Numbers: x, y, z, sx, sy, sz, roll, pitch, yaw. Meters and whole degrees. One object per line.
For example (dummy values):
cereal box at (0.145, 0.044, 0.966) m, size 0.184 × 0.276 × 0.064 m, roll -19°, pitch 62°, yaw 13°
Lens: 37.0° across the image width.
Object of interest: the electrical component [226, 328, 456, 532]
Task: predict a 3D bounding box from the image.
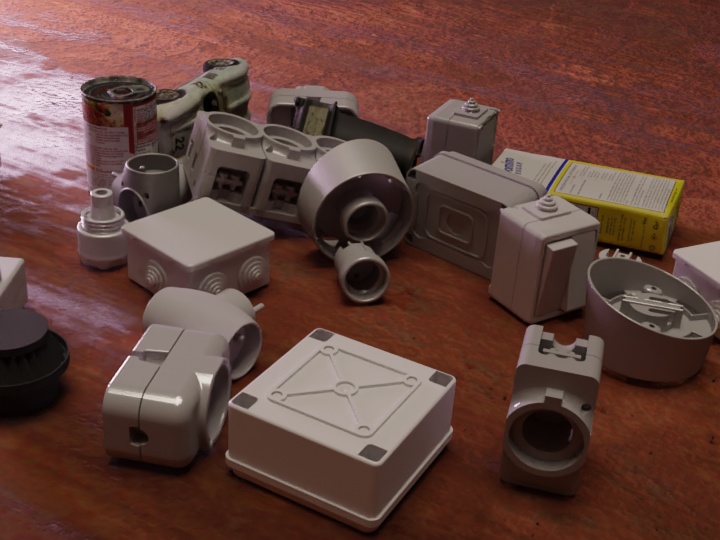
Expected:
electrical component at (-0.011, 0.096, 0.673) m, size 0.109 × 0.056 × 0.109 m, roll 18°, pitch 32°, yaw 24°

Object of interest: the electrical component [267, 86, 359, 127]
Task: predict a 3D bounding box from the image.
electrical component at (-0.049, -0.159, 1.137) m, size 0.095 × 0.053 × 0.059 m, roll 3°, pitch 29°, yaw -2°

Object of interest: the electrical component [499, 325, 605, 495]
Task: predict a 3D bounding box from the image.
electrical component at (0.118, 0.089, 0.667) m, size 0.050 × 0.089 × 0.055 m, roll 11°, pitch 30°, yaw 11°

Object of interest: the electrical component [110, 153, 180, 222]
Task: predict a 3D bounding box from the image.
electrical component at (-0.187, -0.061, 0.916) m, size 0.079 × 0.077 × 0.044 m, roll 26°, pitch 36°, yaw 35°

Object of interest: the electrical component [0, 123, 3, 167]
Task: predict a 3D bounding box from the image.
electrical component at (-0.384, -0.120, 1.015) m, size 0.096 × 0.061 × 0.062 m, roll -18°, pitch 35°, yaw -35°

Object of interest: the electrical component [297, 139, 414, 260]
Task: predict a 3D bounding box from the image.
electrical component at (-0.004, -0.057, 0.912) m, size 0.099 × 0.099 × 0.064 m, roll -7°, pitch 37°, yaw -19°

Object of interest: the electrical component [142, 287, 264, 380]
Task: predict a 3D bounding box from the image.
electrical component at (-0.103, 0.038, 0.780) m, size 0.077 × 0.043 × 0.079 m, roll 21°, pitch 33°, yaw 28°

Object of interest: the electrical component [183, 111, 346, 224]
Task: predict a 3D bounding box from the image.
electrical component at (-0.073, -0.091, 0.962) m, size 0.150 × 0.061 × 0.089 m, roll 10°, pitch 25°, yaw -22°

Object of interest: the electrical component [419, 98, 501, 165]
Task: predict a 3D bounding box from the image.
electrical component at (0.095, -0.123, 1.044) m, size 0.061 × 0.096 × 0.062 m, roll 16°, pitch 31°, yaw 21°

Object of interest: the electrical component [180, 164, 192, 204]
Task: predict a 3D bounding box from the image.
electrical component at (-0.170, -0.078, 0.988) m, size 0.040 × 0.040 × 0.078 m, roll 14°, pitch 30°, yaw 18°

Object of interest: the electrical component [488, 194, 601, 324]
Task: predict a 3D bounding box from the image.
electrical component at (0.148, -0.013, 0.850) m, size 0.062 × 0.096 × 0.061 m, roll -14°, pitch 34°, yaw -29°

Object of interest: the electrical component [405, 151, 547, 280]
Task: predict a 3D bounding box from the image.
electrical component at (0.099, -0.049, 0.929) m, size 0.113 × 0.078 × 0.057 m, roll 25°, pitch 38°, yaw 34°

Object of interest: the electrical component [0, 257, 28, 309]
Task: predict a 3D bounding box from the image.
electrical component at (-0.279, 0.008, 0.778) m, size 0.047 × 0.075 × 0.083 m, roll 5°, pitch 28°, yaw 0°

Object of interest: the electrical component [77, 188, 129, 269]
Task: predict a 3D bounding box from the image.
electrical component at (-0.210, -0.035, 0.881) m, size 0.043 × 0.062 × 0.043 m, roll 3°, pitch 28°, yaw -2°

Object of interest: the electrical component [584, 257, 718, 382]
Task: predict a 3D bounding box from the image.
electrical component at (0.215, 0.036, 0.802) m, size 0.099 × 0.064 × 0.099 m, roll 3°, pitch 29°, yaw -2°

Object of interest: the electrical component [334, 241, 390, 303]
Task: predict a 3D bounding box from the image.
electrical component at (0.000, 0.000, 0.869) m, size 0.040 × 0.040 × 0.046 m, roll -3°, pitch 23°, yaw -12°

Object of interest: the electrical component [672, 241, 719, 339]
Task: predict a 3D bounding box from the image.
electrical component at (0.309, 0.018, 0.864) m, size 0.100 × 0.048 × 0.099 m, roll -10°, pitch 32°, yaw -24°

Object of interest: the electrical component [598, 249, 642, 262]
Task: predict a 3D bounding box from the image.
electrical component at (0.205, 0.011, 0.866) m, size 0.040 × 0.046 × 0.040 m, roll 3°, pitch 29°, yaw -2°

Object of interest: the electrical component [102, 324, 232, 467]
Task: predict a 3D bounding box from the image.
electrical component at (-0.119, 0.080, 0.691) m, size 0.059 × 0.053 × 0.095 m, roll 8°, pitch 29°, yaw 8°

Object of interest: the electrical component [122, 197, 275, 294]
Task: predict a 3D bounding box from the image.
electrical component at (-0.129, -0.011, 0.861) m, size 0.100 × 0.048 × 0.100 m, roll 27°, pitch 36°, yaw 36°
